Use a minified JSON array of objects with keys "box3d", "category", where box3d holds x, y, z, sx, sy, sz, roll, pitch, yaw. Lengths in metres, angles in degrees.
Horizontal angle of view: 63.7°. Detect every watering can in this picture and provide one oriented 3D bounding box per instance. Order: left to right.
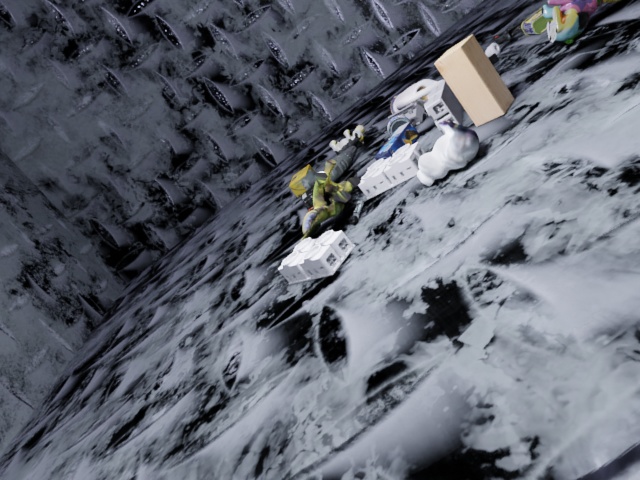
[{"box3d":[0.410,-0.561,1.974,0.352,0.103,0.222,-30,7,-29],"category":"watering can"}]

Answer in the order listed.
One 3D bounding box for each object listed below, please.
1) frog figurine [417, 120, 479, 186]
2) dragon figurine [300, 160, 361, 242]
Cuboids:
[{"box3d":[0.303,-0.196,1.221,0.139,0.122,0.158,-128,53,-67],"category":"frog figurine"},{"box3d":[0.004,-0.074,1.466,0.419,0.122,0.237,-54,-10,-46],"category":"dragon figurine"}]
